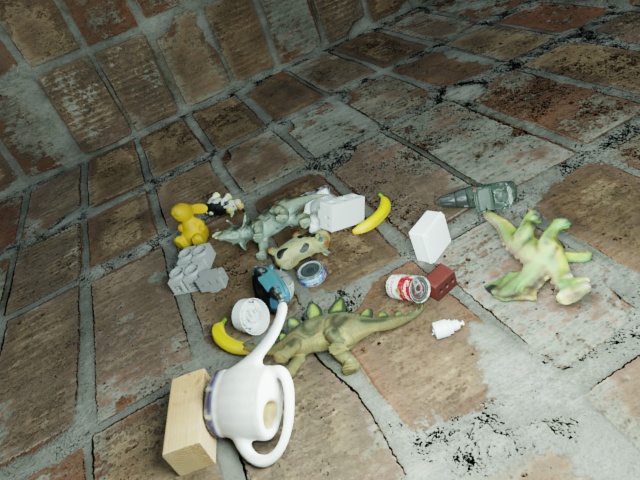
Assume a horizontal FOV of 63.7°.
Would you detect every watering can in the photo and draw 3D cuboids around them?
[{"bbox_3d":[-0.154,0.323,1.171,0.223,0.103,0.353,-10,68,27],"label":"watering can"}]

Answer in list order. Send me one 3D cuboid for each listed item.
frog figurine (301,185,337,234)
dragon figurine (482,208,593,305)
[{"bbox_3d":[0.005,-0.088,1.754,0.137,0.121,0.162,-12,70,3],"label":"frog figurine"},{"bbox_3d":[0.507,0.049,1.294,0.245,0.120,0.413,-42,30,-15],"label":"dragon figurine"}]
